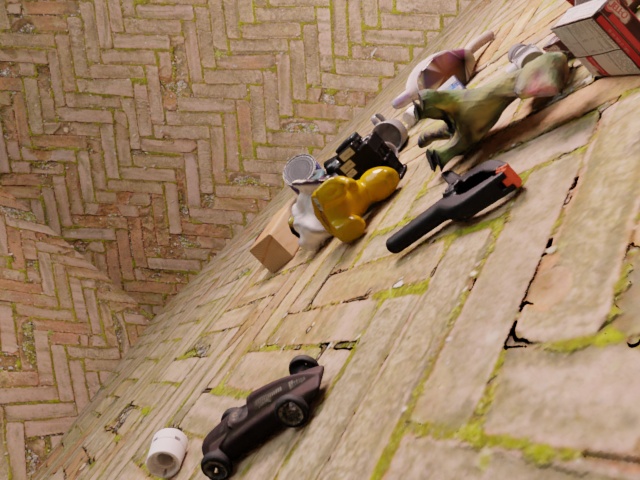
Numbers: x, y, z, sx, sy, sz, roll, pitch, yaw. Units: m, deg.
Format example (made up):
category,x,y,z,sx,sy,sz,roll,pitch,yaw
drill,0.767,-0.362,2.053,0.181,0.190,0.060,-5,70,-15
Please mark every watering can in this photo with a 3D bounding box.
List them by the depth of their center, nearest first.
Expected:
category,x,y,z,sx,sy,sz,roll,pitch,yaw
watering can,0.337,-0.452,1.337,0.347,0.103,0.226,-37,13,3

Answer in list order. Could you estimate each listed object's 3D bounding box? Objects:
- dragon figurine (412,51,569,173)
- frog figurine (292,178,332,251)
category,x,y,z,sx,sy,sz,roll,pitch,yaw
dragon figurine,0.266,-0.209,0.795,0.242,0.122,0.413,-24,6,10
frog figurine,0.003,-0.058,1.151,0.137,0.158,0.123,-1,7,8
